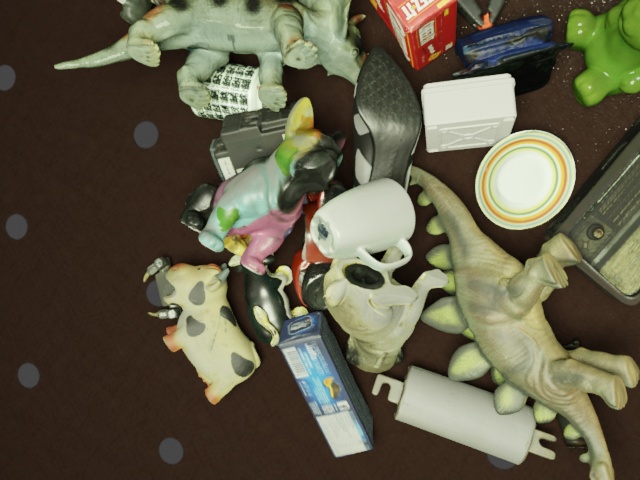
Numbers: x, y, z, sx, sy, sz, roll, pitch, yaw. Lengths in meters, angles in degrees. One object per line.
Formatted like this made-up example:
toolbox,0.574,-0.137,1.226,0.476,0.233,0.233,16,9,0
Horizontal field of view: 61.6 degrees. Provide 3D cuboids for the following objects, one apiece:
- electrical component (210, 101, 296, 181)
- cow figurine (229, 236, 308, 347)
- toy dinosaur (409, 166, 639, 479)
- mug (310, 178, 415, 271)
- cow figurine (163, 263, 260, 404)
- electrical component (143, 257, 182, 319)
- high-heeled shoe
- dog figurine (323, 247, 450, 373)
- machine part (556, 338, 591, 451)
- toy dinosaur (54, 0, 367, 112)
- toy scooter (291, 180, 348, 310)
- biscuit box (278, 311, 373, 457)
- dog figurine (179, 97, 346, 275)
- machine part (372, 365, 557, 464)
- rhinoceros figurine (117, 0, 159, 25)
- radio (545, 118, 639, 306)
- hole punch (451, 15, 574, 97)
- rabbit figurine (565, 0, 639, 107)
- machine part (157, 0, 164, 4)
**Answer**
electrical component,-0.081,-0.121,0.747,0.134,0.058,0.114,-9,127,7
cow figurine,-0.082,0.065,0.760,0.068,0.098,0.167,-23,86,18
toy dinosaur,0.221,0.076,0.659,0.198,0.105,0.471,-36,67,40
mug,0.049,-0.009,0.613,0.107,0.080,0.109,-17,70,-30
cow figurine,-0.156,0.119,0.772,0.127,0.085,0.194,-34,99,-9
electrical component,-0.223,0.074,0.816,0.078,0.045,0.102,-9,89,13
high-heeled shoe,0.078,-0.119,0.726,0.086,0.145,0.248,1,76,-8
dog figurine,0.054,0.107,0.675,0.121,0.172,0.190,53,135,45
machine part,0.327,0.205,0.706,0.084,0.039,0.139,-18,85,3
toy dinosaur,-0.113,-0.271,0.687,0.405,0.131,0.192,7,55,-4
toy scooter,-0.002,-0.002,0.740,0.075,0.135,0.183,2,112,-18
biscuit box,0.012,0.194,0.722,0.059,0.063,0.202,-18,111,13
dog figurine,-0.066,-0.075,0.688,0.108,0.192,0.219,38,88,-35
machine part,0.190,0.229,0.715,0.243,0.079,0.079,17,95,12
rhinoceros figurine,-0.240,-0.408,0.796,0.112,0.073,0.190,23,95,10
radio,0.400,-0.046,0.665,0.131,0.073,0.229,39,98,9
hole punch,0.232,-0.240,0.681,0.142,0.115,0.092,-10,81,12
rabbit figurine,0.378,-0.228,0.616,0.159,0.170,0.121,-1,92,13
machine part,-0.143,-0.352,0.746,0.179,0.056,0.179,-4,113,-10
